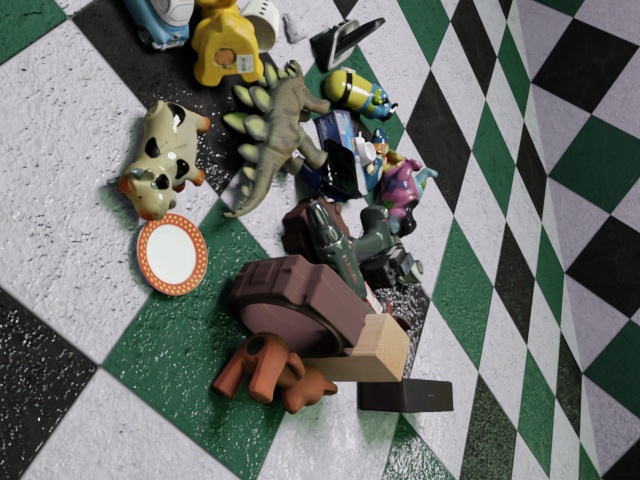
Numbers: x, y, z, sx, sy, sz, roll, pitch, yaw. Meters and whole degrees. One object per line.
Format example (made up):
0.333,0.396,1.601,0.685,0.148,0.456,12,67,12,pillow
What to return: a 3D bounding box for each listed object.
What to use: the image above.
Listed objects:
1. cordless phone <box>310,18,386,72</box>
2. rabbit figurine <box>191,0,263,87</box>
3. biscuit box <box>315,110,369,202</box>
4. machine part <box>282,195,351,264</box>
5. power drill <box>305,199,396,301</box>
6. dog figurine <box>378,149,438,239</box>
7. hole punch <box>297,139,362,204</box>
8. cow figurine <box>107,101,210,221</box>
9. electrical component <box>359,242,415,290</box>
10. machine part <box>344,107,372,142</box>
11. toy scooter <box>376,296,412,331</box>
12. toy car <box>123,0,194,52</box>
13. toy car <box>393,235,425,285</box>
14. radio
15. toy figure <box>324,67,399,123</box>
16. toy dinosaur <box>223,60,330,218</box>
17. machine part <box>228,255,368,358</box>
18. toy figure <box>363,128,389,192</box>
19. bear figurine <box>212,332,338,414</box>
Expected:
0.083,-0.478,1.247,0.088,0.184,0.146,59,41,-17,cordless phone
-0.177,-0.374,0.939,0.162,0.122,0.173,80,-1,-51,rabbit figurine
0.049,-0.190,1.224,0.059,0.063,0.202,-17,93,-52,biscuit box
-0.002,-0.003,1.113,0.179,0.056,0.179,15,70,-49,machine part
0.068,-0.003,1.093,0.207,0.086,0.231,-37,114,-52,power drill
0.182,-0.105,1.349,0.108,0.192,0.219,21,98,-51,dog figurine
0.017,-0.135,1.132,0.142,0.092,0.116,20,57,-53,hole punch
-0.241,-0.121,0.813,0.127,0.086,0.195,27,59,-48,cow figurine
0.143,0.060,1.218,0.115,0.134,0.058,-47,117,-45,electrical component
0.100,-0.270,1.332,0.138,0.039,0.084,38,48,-39,machine part
0.168,0.228,1.256,0.135,0.075,0.184,27,55,-47,toy scooter
-0.256,-0.392,0.855,0.109,0.103,0.161,-35,106,-49,toy car
0.190,0.050,1.329,0.201,0.074,0.056,42,50,-38,toy car
0.195,0.348,1.208,0.229,0.131,0.073,22,65,-48,radio
0.096,-0.340,1.272,0.180,0.082,0.089,30,47,-18,toy figure
-0.086,-0.206,1.027,0.198,0.105,0.471,33,46,-34,toy dinosaur
-0.040,0.120,0.910,0.201,0.201,0.087,47,49,-35,machine part
0.130,-0.195,1.299,0.058,0.064,0.154,21,89,-26,toy figure
-0.066,0.247,0.916,0.195,0.120,0.132,55,46,-35,bear figurine
